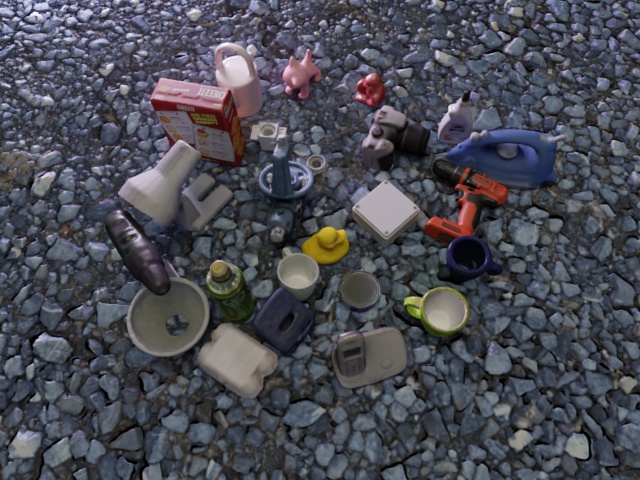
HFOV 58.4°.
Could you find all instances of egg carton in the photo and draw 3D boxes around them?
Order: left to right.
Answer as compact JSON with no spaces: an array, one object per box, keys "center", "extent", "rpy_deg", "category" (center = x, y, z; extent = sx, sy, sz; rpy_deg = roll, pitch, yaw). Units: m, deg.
[{"center":[-0.163,0.239,1.130],"extent":[0.150,0.069,0.107],"rpy_deg":[29,68,15],"category":"egg carton"}]

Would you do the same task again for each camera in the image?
[{"center":[0.181,-0.238,1.335],"extent":[0.136,0.101,0.143],"rpy_deg":[19,66,11],"category":"camera"}]

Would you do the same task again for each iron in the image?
[{"center":[0.414,-0.204,1.289],"extent":[0.258,0.141,0.118],"rpy_deg":[6,64,5],"category":"iron"}]

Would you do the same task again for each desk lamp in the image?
[{"center":[-0.305,-0.104,1.220],"extent":[0.117,0.214,0.203],"rpy_deg":[34,70,17],"category":"desk lamp"}]

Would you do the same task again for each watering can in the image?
[{"center":[-0.196,-0.384,1.364],"extent":[0.101,0.194,0.173],"rpy_deg":[-4,64,0],"category":"watering can"}]

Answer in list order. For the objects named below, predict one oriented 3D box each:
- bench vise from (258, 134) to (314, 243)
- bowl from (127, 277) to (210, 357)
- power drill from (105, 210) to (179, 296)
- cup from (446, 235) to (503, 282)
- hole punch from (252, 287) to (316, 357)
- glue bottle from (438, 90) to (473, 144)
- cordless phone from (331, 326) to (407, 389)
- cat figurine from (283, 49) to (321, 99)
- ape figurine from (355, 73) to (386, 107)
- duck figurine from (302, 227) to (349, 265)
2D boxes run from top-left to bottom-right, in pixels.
[{"center":[-0.067,-0.106,1.211],"extent":[0.121,0.220,0.207],"rpy_deg":[-11,64,-3],"category":"bench vise"},{"center":[-0.300,0.165,1.167],"extent":[0.167,0.075,0.167],"rpy_deg":[-1,64,1],"category":"bowl"},{"center":[-0.342,0.052,1.148],"extent":[0.076,0.208,0.229],"rpy_deg":[-36,68,-14],"category":"power drill"},{"center":[0.315,0.054,1.193],"extent":[0.117,0.095,0.092],"rpy_deg":[22,67,12],"category":"cup"},{"center":[-0.070,0.164,1.152],"extent":[0.101,0.091,0.109],"rpy_deg":[32,69,16],"category":"hole punch"},{"center":[0.320,-0.284,1.313],"extent":[0.078,0.173,0.037],"rpy_deg":[2,64,3],"category":"glue bottle"},{"center":[0.093,0.206,1.075],"extent":[0.147,0.185,0.094],"rpy_deg":[-18,65,-7],"category":"cordless phone"},{"center":[-0.049,-0.415,1.417],"extent":[0.067,0.118,0.128],"rpy_deg":[23,67,12],"category":"cat figurine"},{"center":[0.127,-0.374,1.407],"extent":[0.076,0.092,0.077],"rpy_deg":[-14,64,-5],"category":"ape figurine"},{"center":[0.011,0.004,1.230],"extent":[0.104,0.086,0.077],"rpy_deg":[-12,64,-4],"category":"duck figurine"}]
